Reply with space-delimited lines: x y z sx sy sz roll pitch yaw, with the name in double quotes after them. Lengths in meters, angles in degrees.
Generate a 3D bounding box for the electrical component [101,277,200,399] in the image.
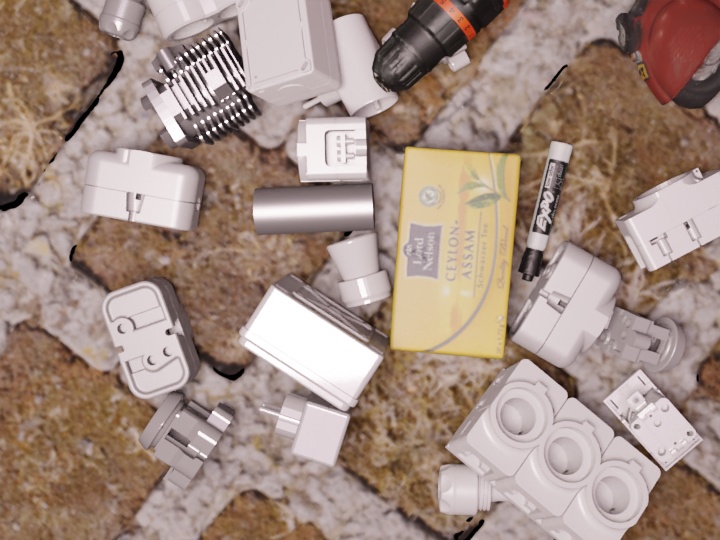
-0.177 0.057 0.923 0.054 0.059 0.095 -19 92 4 "electrical component"

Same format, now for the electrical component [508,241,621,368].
0.175 0.031 0.905 0.059 0.053 0.095 30 95 1 "electrical component"

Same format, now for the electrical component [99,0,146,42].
-0.199 -0.229 0.919 0.035 0.035 0.061 19 92 2 "electrical component"

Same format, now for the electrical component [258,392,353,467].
-0.049 0.128 0.918 0.077 0.065 0.047 18 94 2 "electrical component"

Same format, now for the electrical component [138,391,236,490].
-0.153 0.141 0.929 0.057 0.058 0.078 34 95 -2 "electrical component"

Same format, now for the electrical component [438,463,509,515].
0.099 0.189 0.925 0.062 0.043 0.043 1 94 2 "electrical component"

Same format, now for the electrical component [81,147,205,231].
-0.184 -0.071 0.918 0.095 0.053 0.059 10 94 2 "electrical component"

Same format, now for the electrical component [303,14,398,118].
-0.018 -0.163 0.908 0.079 0.044 0.077 -25 82 17 "electrical component"

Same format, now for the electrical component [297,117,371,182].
-0.021 -0.098 0.890 0.056 0.089 0.050 -1 94 3 "electrical component"

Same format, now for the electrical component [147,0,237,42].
-0.116 -0.254 0.904 0.138 0.052 0.073 -23 92 4 "electrical component"

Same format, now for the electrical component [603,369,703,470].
0.248 0.129 0.903 0.042 0.064 0.081 -42 91 6 "electrical component"

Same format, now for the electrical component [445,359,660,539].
0.162 0.157 0.894 0.150 0.061 0.089 40 69 0 "electrical component"

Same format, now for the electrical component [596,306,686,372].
0.238 0.058 0.902 0.055 0.066 0.048 18 95 -18 "electrical component"

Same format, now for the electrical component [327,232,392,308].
0.000 0.000 0.917 0.045 0.045 0.055 -16 93 4 "electrical component"

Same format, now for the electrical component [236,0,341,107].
-0.056 -0.188 0.870 0.062 0.061 0.096 -13 78 24 "electrical component"

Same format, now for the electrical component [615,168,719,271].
0.265 -0.045 0.898 0.089 0.050 0.055 -28 92 4 "electrical component"

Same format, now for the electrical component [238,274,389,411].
-0.036 0.057 0.890 0.109 0.108 0.056 33 96 0 "electrical component"

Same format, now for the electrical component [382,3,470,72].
0.052 -0.189 0.903 0.055 0.048 0.066 -29 92 -3 "electrical component"
